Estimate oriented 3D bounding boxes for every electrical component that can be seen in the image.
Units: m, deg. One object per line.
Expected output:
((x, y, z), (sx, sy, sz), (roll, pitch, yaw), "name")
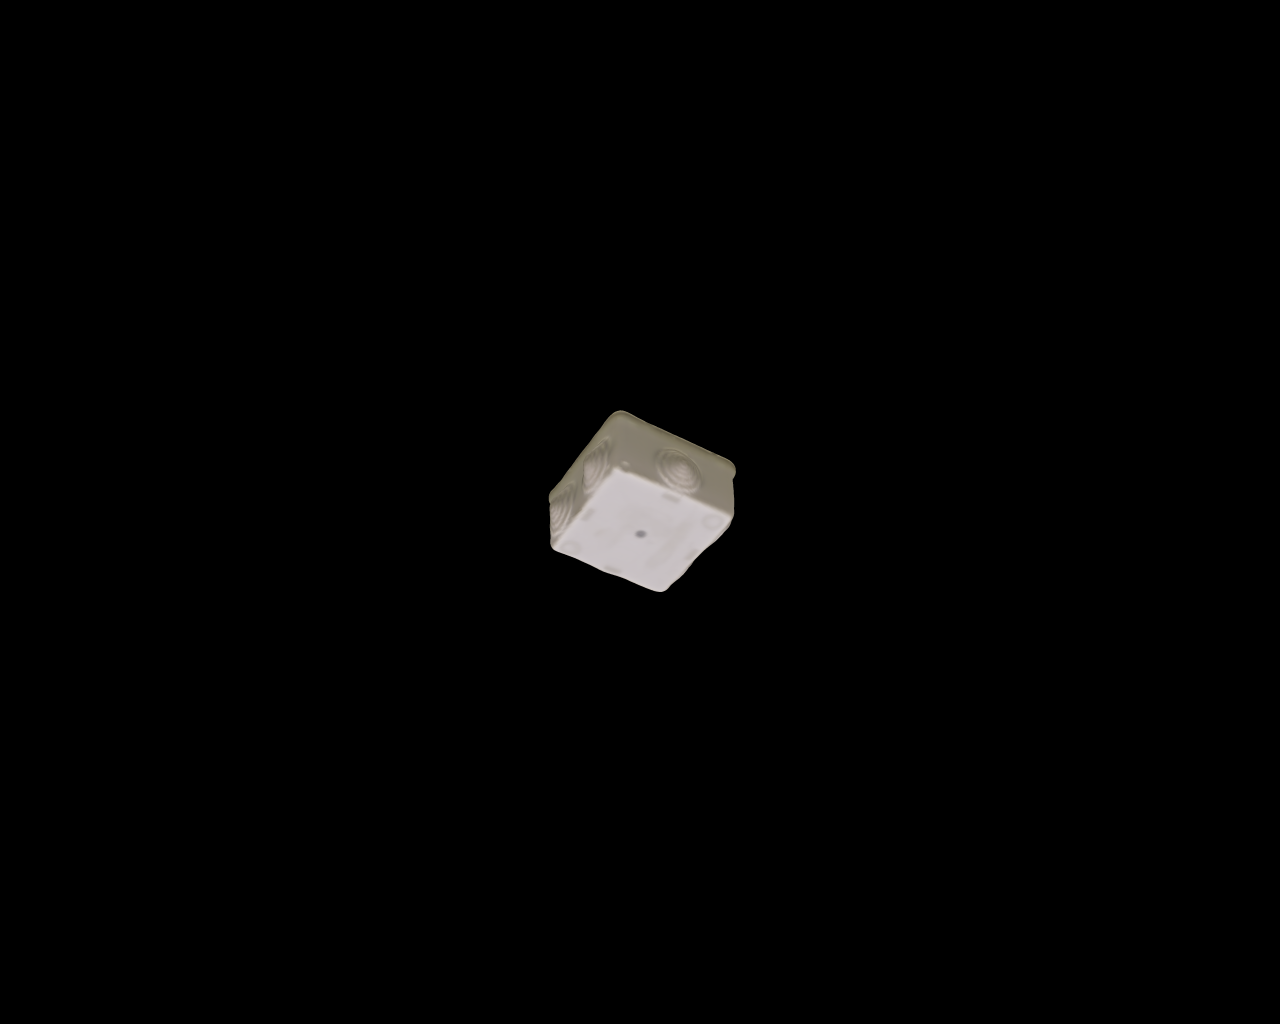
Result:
((0.001, -0.003, 0.650), (0.100, 0.048, 0.099), (24, -50, -22), "electrical component")
